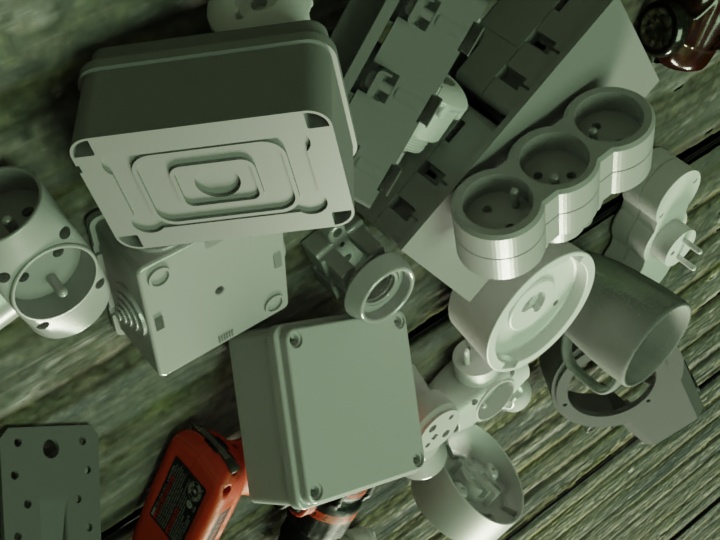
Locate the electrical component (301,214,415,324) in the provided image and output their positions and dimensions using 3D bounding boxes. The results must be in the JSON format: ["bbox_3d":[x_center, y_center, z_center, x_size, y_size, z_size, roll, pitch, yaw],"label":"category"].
[{"bbox_3d":[0.000,0.000,0.654,0.048,0.055,0.066,-39,146,-13],"label":"electrical component"}]

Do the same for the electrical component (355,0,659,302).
[{"bbox_3d":[0.089,-0.083,0.664,0.186,0.060,0.105,-50,147,4],"label":"electrical component"}]

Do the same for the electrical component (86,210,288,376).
[{"bbox_3d":[-0.085,-0.002,0.561,0.100,0.048,0.099,-30,143,-25],"label":"electrical component"}]

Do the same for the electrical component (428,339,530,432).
[{"bbox_3d":[0.093,0.080,0.856,0.077,0.044,0.079,-34,144,-19],"label":"electrical component"}]

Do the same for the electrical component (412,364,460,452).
[{"bbox_3d":[0.042,0.104,0.812,0.045,0.055,0.045,-30,143,-25],"label":"electrical component"}]

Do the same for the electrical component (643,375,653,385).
[{"bbox_3d":[0.282,0.093,1.062,0.048,0.062,0.048,-63,175,-9],"label":"electrical component"}]

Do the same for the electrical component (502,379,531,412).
[{"bbox_3d":[0.134,0.108,0.941,0.035,0.035,0.061,-52,149,7],"label":"electrical component"}]

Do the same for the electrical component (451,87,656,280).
[{"bbox_3d":[0.114,-0.041,0.630,0.138,0.052,0.073,-37,146,-16],"label":"electrical component"}]

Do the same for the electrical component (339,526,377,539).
[{"bbox_3d":[-0.013,0.237,0.911,0.061,0.035,0.035,4,122,-48],"label":"electrical component"}]

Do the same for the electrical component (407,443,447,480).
[{"bbox_3d":[0.044,0.136,0.859,0.045,0.045,0.055,-38,146,-14],"label":"electrical component"}]

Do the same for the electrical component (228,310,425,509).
[{"bbox_3d":[-0.019,0.083,0.673,0.109,0.056,0.108,-7,89,-45],"label":"electrical component"}]

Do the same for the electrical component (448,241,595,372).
[{"bbox_3d":[0.114,0.014,0.794,0.108,0.060,0.108,-30,143,-25],"label":"electrical component"}]

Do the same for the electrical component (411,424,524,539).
[{"bbox_3d":[0.094,0.185,0.924,0.099,0.099,0.064,0,131,-49],"label":"electrical component"}]

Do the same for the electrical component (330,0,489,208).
[{"bbox_3d":[0.011,-0.098,0.545,0.121,0.063,0.078,-60,-174,18],"label":"electrical component"}]

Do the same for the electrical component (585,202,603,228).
[{"bbox_3d":[0.158,-0.061,0.781,0.043,0.043,0.081,-20,138,-36],"label":"electrical component"}]

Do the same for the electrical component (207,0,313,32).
[{"bbox_3d":[-0.043,-0.107,0.505,0.048,0.048,0.062,-38,153,-14],"label":"electrical component"}]

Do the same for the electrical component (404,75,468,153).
[{"bbox_3d":[0.027,-0.085,0.608,0.048,0.048,0.062,2,130,-50],"label":"electrical component"}]

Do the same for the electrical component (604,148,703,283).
[{"bbox_3d":[0.254,-0.028,0.898,0.052,0.074,0.138,-27,142,-28],"label":"electrical component"}]

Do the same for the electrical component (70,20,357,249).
[{"bbox_3d":[-0.061,-0.059,0.474,0.113,0.057,0.078,-6,144,7],"label":"electrical component"}]

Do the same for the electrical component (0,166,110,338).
[{"bbox_3d":[-0.162,0.004,0.485,0.079,0.044,0.077,-38,146,-14],"label":"electrical component"}]
